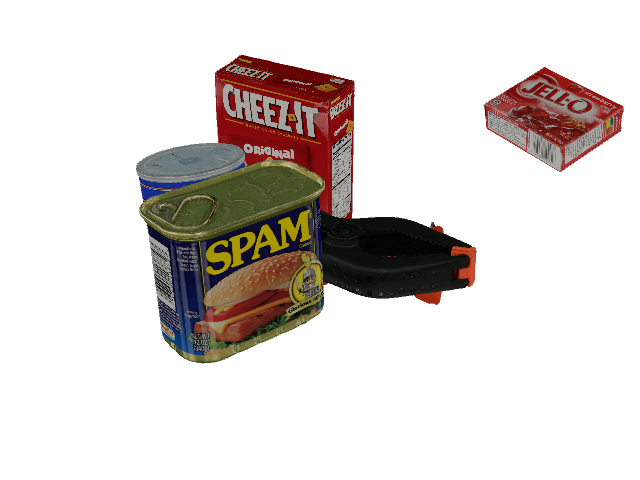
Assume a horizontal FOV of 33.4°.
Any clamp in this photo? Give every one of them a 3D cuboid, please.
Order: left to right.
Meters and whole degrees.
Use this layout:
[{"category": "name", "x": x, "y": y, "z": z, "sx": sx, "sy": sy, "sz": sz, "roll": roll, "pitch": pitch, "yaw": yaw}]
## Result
[{"category": "clamp", "x": 0.015, "y": 0.002, "z": 0.825, "sx": 0.210, "sy": 0.036, "sz": 0.164, "roll": 4, "pitch": 29, "yaw": 9}]

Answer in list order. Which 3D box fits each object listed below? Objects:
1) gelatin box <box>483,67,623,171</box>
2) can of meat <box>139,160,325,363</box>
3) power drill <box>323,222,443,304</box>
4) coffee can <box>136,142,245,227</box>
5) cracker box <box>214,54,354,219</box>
[{"category": "gelatin box", "x": 0.192, "y": -0.103, "z": 0.886, "sx": 0.073, "sy": 0.030, "sz": 0.089, "roll": -32, "pitch": 47, "yaw": -22}, {"category": "can of meat", "x": -0.046, "y": 0.011, "z": 0.604, "sx": 0.101, "sy": 0.084, "sz": 0.058, "roll": -21, "pitch": 33, "yaw": -31}, {"category": "power drill", "x": 0.040, "y": 0.033, "z": 1.178, "sx": 0.188, "sy": 0.057, "sz": 0.184, "roll": 1, "pitch": 30, "yaw": 12}, {"category": "coffee can", "x": -0.115, "y": -0.012, "z": 1.025, "sx": 0.103, "sy": 0.140, "sz": 0.103, "roll": -6, "pitch": 21, "yaw": 2}, {"category": "cracker box", "x": -0.045, "y": -0.107, "z": 1.332, "sx": 0.164, "sy": 0.214, "sz": 0.072, "roll": 17, "pitch": 37, "yaw": 24}]
